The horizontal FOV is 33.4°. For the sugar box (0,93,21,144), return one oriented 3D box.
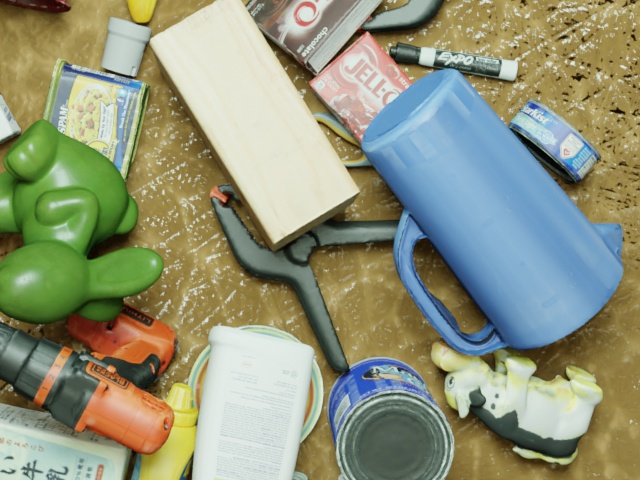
[{"bbox_3d":[-0.359,-0.155,0.978,0.093,0.048,0.176,-26,100,1],"label":"sugar box"}]

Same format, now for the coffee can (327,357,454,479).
[{"bbox_3d":[0.061,0.171,0.978,0.103,0.140,0.103,0,96,-2],"label":"coffee can"}]

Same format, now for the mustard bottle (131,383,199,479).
[{"bbox_3d":[-0.151,0.227,0.997,0.058,0.096,0.192,14,95,-3],"label":"mustard bottle"}]

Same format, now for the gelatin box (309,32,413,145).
[{"bbox_3d":[0.045,-0.135,0.986,0.073,0.030,0.089,-41,95,1],"label":"gelatin box"}]

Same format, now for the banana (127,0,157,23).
[{"bbox_3d":[-0.132,-0.296,0.976,0.069,0.037,0.198,36,93,-4],"label":"banana"}]

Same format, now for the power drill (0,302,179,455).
[{"bbox_3d":[-0.205,0.103,0.936,0.184,0.187,0.057,31,104,-6],"label":"power drill"}]

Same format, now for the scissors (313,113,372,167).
[{"bbox_3d":[0.082,-0.086,1.016,0.201,0.016,0.096,22,94,-4],"label":"scissors"}]

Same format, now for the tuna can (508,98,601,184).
[{"bbox_3d":[0.216,-0.091,0.986,0.086,0.086,0.034,40,95,-5],"label":"tuna can"}]

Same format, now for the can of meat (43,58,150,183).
[{"bbox_3d":[-0.209,-0.107,0.982,0.084,0.057,0.102,13,96,-6],"label":"can of meat"}]

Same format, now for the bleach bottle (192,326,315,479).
[{"bbox_3d":[-0.076,0.210,0.958,0.102,0.068,0.251,13,78,-5],"label":"bleach bottle"}]

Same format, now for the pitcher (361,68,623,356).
[{"bbox_3d":[0.140,-0.022,0.947,0.242,0.145,0.149,49,50,-15],"label":"pitcher"}]

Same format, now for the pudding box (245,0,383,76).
[{"bbox_3d":[-0.002,-0.220,0.970,0.090,0.039,0.113,42,95,25],"label":"pudding box"}]

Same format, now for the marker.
[{"bbox_3d":[0.125,-0.169,1.008,0.121,0.020,0.020,9,95,-3],"label":"marker"}]

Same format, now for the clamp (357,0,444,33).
[{"bbox_3d":[0.105,-0.246,0.987,0.120,0.039,0.171,42,98,11],"label":"clamp"}]

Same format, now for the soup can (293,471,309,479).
[{"bbox_3d":[-0.038,0.280,1.021,0.068,0.068,0.102,-5,95,-2],"label":"soup can"}]

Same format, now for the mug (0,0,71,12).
[{"bbox_3d":[-0.271,-0.257,0.957,0.117,0.093,0.081,11,90,33],"label":"mug"}]

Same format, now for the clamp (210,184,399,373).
[{"bbox_3d":[-0.007,0.001,1.010,0.210,0.036,0.164,39,89,-2],"label":"clamp"}]

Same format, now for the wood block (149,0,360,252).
[{"bbox_3d":[-0.059,-0.102,0.953,0.090,0.091,0.206,-31,87,-5],"label":"wood block"}]
